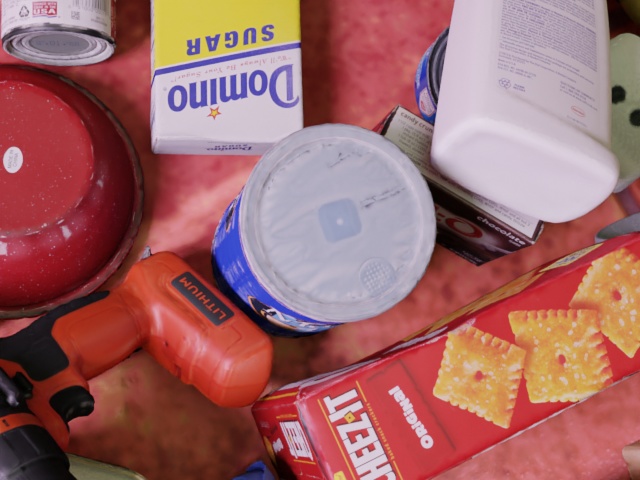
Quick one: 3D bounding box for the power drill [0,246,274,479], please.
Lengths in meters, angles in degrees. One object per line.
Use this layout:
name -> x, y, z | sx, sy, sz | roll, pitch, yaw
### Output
power drill -> -0.114, 0.079, 0.548 | 0.185, 0.057, 0.187 | 40, 36, 27

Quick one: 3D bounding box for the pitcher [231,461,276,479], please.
pitcher -> -0.008, 0.255, 0.570 | 0.149, 0.145, 0.243 | -43, 95, -15

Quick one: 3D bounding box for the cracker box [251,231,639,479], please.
cracker box -> 0.077, 0.076, 0.601 | 0.213, 0.164, 0.072 | -23, 84, -14

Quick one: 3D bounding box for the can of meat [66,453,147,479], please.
can of meat -> -0.144, 0.144, 0.585 | 0.102, 0.084, 0.057 | 17, 78, -9

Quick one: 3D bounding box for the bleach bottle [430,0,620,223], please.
bleach bottle -> 0.131, -0.139, 0.636 | 0.102, 0.068, 0.250 | 22, 58, -14

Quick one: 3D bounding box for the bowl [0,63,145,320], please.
bowl -> -0.178, -0.038, 0.609 | 0.162, 0.055, 0.162 | 5, 73, -15

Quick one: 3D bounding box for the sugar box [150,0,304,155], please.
sugar box -> -0.060, -0.142, 0.666 | 0.093, 0.048, 0.176 | -1, 80, -12

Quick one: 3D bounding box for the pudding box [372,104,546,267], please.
pudding box -> 0.074, -0.031, 0.654 | 0.113, 0.090, 0.039 | 28, 76, -7

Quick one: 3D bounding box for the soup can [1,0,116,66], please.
soup can -> -0.156, -0.163, 0.638 | 0.068, 0.068, 0.102 | 0, 82, -12

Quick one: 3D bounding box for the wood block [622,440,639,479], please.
wood block -> 0.274, 0.147, 0.608 | 0.090, 0.206, 0.090 | -20, 86, -14

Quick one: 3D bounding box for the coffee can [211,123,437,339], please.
coffee can -> -0.004, 0.001, 0.607 | 0.102, 0.140, 0.103 | 2, 81, -12

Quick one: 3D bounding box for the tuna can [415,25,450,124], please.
tuna can -> 0.106, -0.102, 0.701 | 0.086, 0.034, 0.086 | 2, 81, -11
